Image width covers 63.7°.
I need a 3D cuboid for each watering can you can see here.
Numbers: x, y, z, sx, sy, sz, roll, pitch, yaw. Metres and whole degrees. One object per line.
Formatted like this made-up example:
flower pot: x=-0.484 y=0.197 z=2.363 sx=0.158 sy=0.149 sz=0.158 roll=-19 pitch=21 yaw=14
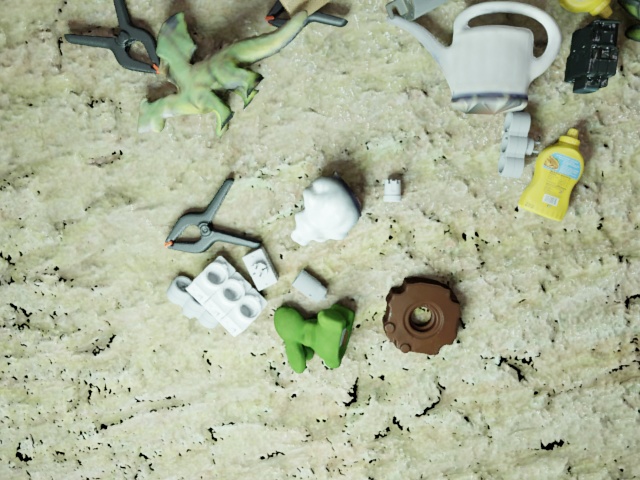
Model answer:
watering can: x=0.306 y=-0.371 z=1.058 sx=0.348 sy=0.104 sz=0.223 roll=4 pitch=95 yaw=14

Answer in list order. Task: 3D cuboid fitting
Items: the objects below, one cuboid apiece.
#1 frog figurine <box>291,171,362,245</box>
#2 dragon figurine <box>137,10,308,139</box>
frog figurine: x=0.003 y=-0.055 z=1.090 sx=0.160 sy=0.124 sz=0.135 roll=-35 pitch=115 yaw=-6
dragon figurine: x=-0.231 y=-0.361 z=1.046 sx=0.242 sy=0.123 sz=0.406 roll=40 pitch=105 yaw=-3
